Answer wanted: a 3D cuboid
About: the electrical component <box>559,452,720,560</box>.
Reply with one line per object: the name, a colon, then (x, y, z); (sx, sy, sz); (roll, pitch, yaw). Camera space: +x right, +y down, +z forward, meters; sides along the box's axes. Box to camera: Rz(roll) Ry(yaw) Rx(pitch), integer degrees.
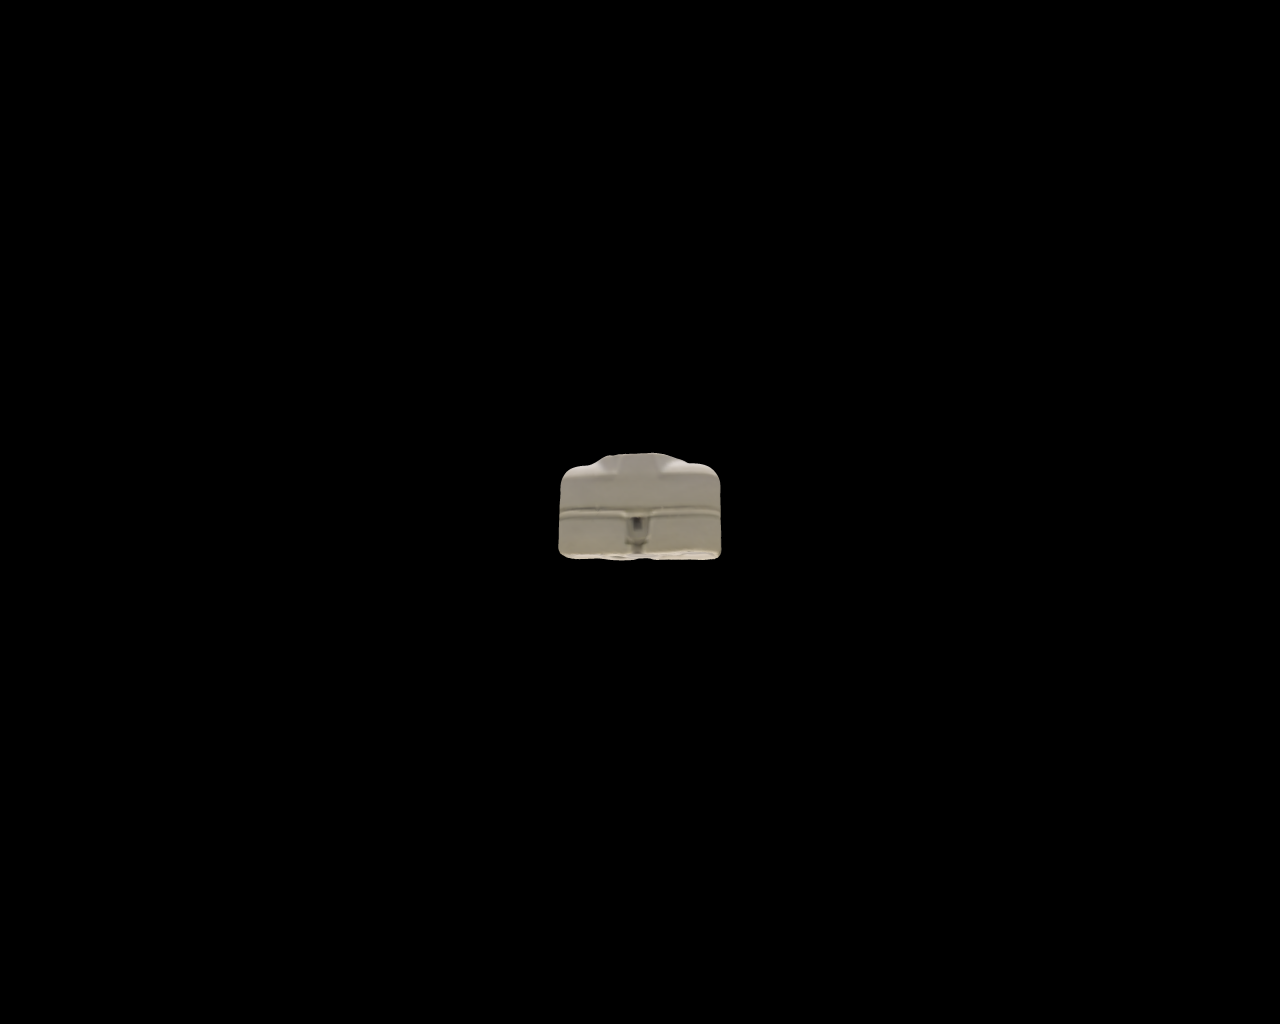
electrical component: (0.001, -0.003, 0.650); (0.095, 0.059, 0.053); (-1, -7, 5)
